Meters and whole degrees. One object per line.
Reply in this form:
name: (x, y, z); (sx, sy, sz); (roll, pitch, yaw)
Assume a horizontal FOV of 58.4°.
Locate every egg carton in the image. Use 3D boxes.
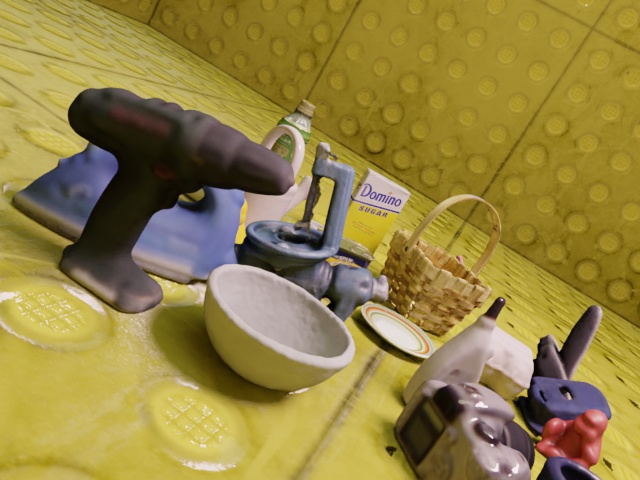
egg carton: (0.293, 0.196, 0.942); (0.107, 0.069, 0.151); (34, 15, 11)

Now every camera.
camera: (0.172, 0.215, 0.592); (0.137, 0.101, 0.143); (22, 17, -27)

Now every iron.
iron: (-0.200, -0.054, 0.670); (0.259, 0.141, 0.118); (23, 17, -27)

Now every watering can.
watering can: (-0.082, -0.091, 0.910); (0.100, 0.194, 0.173); (36, 16, 20)

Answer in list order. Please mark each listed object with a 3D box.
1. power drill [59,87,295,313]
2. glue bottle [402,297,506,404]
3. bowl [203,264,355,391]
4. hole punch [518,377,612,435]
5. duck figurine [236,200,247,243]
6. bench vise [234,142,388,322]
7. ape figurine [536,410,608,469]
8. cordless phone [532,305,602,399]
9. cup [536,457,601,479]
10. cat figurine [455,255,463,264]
power drill: (-0.161, -0.039, 0.566); (0.229, 0.208, 0.076); (32, 15, 7)
glue bottle: (0.173, 0.141, 0.692); (0.078, 0.173, 0.037); (23, 17, -26)
bowl: (-0.052, 0.100, 0.586); (0.167, 0.074, 0.167); (28, 15, -8)
hole punch: (0.367, 0.250, 0.865); (0.101, 0.091, 0.109); (30, 15, -1)
duck figurine: (-0.132, -0.027, 0.818); (0.077, 0.086, 0.105); (34, 15, 12)
bench vise: (0.004, -0.002, 0.740); (0.208, 0.219, 0.121); (23, 17, -25)
ape figurine: (0.352, 0.268, 0.779); (0.076, 0.092, 0.077); (23, 17, -26)
cordless phone: (0.444, 0.192, 1.018); (0.094, 0.185, 0.148); (33, 15, 10)
cup: (0.226, 0.271, 0.525); (0.091, 0.095, 0.118); (32, 15, 6)
cat figurine: (0.245, 0.074, 1.145); (0.067, 0.117, 0.127); (13, 23, -49)
